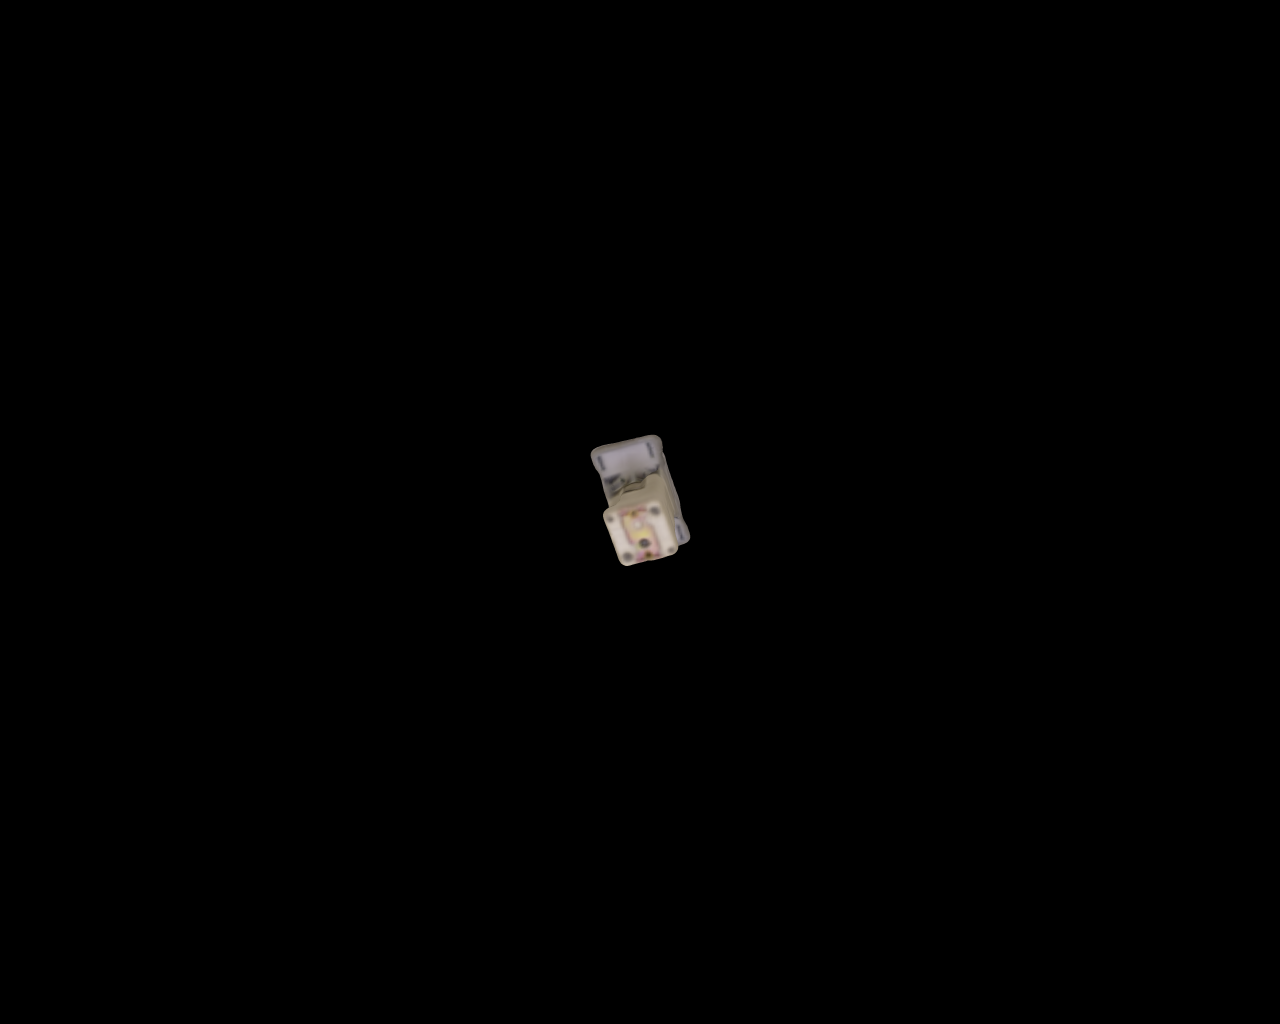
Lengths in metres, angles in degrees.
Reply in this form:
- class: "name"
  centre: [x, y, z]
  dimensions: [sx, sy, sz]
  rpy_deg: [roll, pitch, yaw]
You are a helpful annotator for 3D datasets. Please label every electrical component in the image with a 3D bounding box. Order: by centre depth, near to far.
- class: "electrical component"
  centre: [0.001, -0.003, 0.650]
  dimensions: [0.042, 0.081, 0.064]
  rpy_deg: [-15, 32, 9]
